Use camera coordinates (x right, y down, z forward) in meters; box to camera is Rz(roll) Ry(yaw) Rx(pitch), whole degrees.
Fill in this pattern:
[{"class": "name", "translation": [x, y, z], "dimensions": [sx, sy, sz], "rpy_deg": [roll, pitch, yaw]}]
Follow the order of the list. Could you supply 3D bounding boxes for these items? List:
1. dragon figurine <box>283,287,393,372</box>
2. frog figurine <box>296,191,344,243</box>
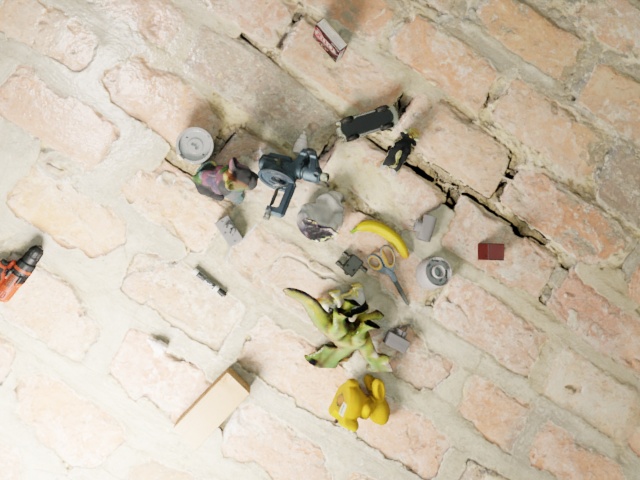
[{"class": "dragon figurine", "translation": [0.040, 0.282, 1.470], "dimensions": [0.409, 0.239, 0.124], "rpy_deg": [22, 22, -13]}, {"class": "frog figurine", "translation": [0.005, -0.078, 1.541], "dimensions": [0.137, 0.163, 0.120], "rpy_deg": [14, -40, 0]}]
